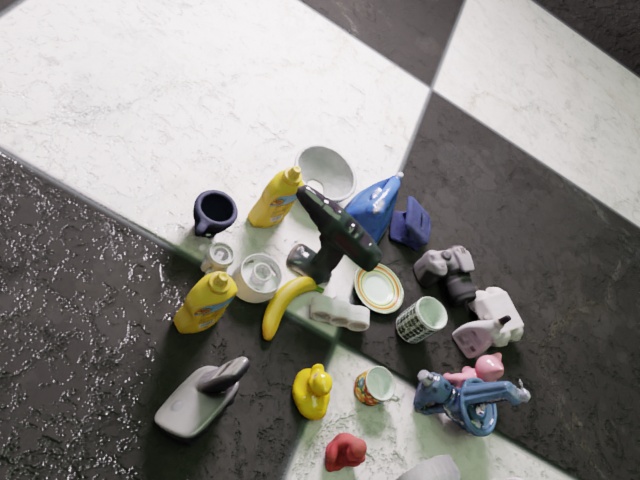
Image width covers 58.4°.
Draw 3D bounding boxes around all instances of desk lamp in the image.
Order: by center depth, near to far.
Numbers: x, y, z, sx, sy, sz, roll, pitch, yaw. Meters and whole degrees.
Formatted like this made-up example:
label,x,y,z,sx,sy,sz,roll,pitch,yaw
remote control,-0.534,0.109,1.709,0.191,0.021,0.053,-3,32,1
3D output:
label,x,y,z,sx,sy,sz,roll,pitch,yaw
desk lamp,0.187,0.504,1.011,0.118,0.213,0.203,-3,63,-30

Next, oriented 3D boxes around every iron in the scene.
label,x,y,z,sx,sy,sz,roll,pitch,yaw
iron,0.150,-0.101,1.413,0.119,0.141,0.259,38,51,-2

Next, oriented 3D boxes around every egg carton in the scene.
label,x,y,z,sx,sy,sz,roll,pitch,yaw
egg carton,0.440,0.192,1.435,0.107,0.069,0.150,-11,67,-33

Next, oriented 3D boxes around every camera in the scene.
label,x,y,z,sx,sy,sz,roll,pitch,yaw
camera,0.328,0.090,1.418,0.143,0.100,0.136,-4,63,-30

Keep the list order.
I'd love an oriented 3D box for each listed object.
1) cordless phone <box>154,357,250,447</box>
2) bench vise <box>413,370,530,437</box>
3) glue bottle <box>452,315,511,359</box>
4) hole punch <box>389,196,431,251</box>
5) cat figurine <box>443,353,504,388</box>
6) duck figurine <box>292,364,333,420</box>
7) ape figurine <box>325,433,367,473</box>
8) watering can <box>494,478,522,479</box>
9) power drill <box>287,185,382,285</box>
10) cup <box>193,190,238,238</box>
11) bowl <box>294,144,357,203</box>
label,x,y,z,sx,sy,sz,roll,pitch,yaw
cordless phone,-0.193,0.264,0.971,0.094,0.184,0.148,40,50,0
bench vise,0.307,0.332,1.178,0.208,0.219,0.121,16,55,-19
glue bottle,0.382,0.213,1.323,0.037,0.173,0.078,-22,73,-36
hole punch,0.242,-0.043,1.460,0.101,0.091,0.108,22,53,-15
cat figurine,0.359,0.303,1.291,0.128,0.117,0.067,-13,68,-34
duck figurine,-0.005,0.294,1.119,0.078,0.086,0.104,6,59,-25
ape figurine,0.056,0.400,1.083,0.078,0.092,0.076,30,51,-9
watering can,0.333,0.514,1.096,0.173,0.193,0.101,2,60,-27
power drill,0.011,0.004,1.229,0.230,0.208,0.076,35,51,-5
cup,-0.233,-0.036,1.194,0.092,0.094,0.118,33,51,-6
bowl,0.002,-0.148,1.405,0.168,0.074,0.167,14,56,-21
